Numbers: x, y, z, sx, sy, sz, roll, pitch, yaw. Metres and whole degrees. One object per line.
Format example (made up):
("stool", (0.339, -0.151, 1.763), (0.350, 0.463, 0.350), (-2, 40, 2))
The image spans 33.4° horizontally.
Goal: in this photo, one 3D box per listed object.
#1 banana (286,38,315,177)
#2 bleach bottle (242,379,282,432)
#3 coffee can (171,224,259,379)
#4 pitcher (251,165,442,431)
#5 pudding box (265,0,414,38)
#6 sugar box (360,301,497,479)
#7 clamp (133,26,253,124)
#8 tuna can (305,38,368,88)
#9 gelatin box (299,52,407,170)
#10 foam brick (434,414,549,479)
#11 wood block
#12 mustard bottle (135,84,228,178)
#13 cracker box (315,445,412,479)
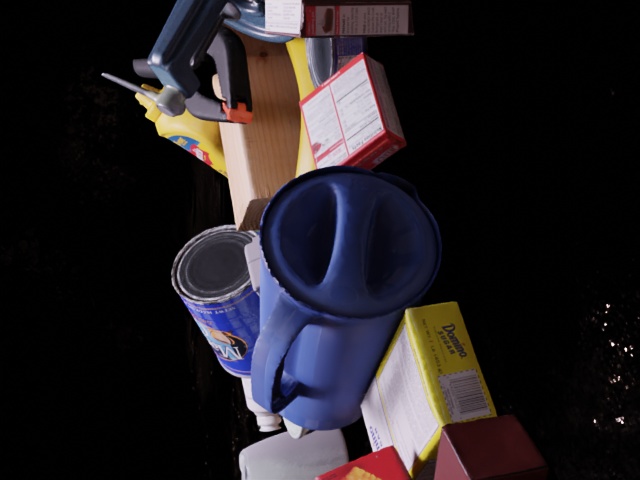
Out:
("banana", (-0.010, -0.125, 0.998), (0.070, 0.037, 0.198), (-8, 75, 37))
("bleach bottle", (-0.082, 0.118, 1.370), (0.103, 0.068, 0.251), (-176, 78, -76))
("coffee can", (-0.084, 0.067, 1.131), (0.140, 0.103, 0.103), (67, -178, -46))
("pitcher", (0.005, 0.067, 0.858), (0.243, 0.149, 0.145), (100, 160, -56))
("pudding box", (0.012, -0.176, 0.826), (0.114, 0.090, 0.039), (-148, 54, -71))
("sugar box", (0.076, 0.127, 0.795), (0.176, 0.048, 0.093), (103, 155, -60))
("clamp", (-0.124, -0.178, 1.065), (0.165, 0.036, 0.210), (-53, 49, 35))
("tuna can", (0.014, -0.170, 0.934), (0.086, 0.033, 0.086), (174, 90, -76))
("gelatin box", (0.026, -0.094, 0.853), (0.073, 0.030, 0.089), (-35, 51, 29))
("foam brick", (0.105, 0.158, 0.677), (0.051, 0.053, 0.078), (-115, 24, -52))
("wood block", (-0.051, -0.122, 1.091), (0.090, 0.090, 0.206), (121, 141, -65))
("mustard bottle", (-0.118, -0.111, 1.174), (0.058, 0.191, 0.096), (-57, 12, -7))
("cracker box", (0.073, 0.273, 0.719), (0.214, 0.072, 0.164), (-116, 4, -53))
